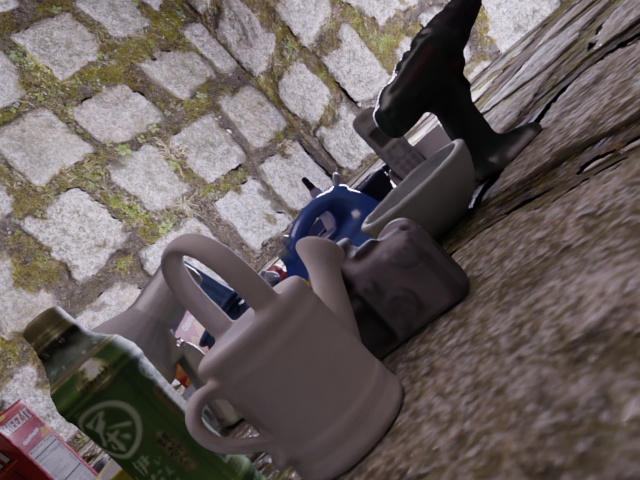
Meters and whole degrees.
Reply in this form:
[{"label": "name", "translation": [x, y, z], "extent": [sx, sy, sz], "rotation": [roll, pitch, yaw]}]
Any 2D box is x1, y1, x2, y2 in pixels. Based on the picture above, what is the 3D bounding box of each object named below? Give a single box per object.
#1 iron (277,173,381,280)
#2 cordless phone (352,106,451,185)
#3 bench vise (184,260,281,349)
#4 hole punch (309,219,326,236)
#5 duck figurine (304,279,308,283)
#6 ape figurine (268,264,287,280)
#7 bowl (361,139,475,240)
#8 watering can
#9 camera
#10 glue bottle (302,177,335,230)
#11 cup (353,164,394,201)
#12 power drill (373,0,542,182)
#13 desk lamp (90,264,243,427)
[{"label": "iron", "translation": [0.009, 0.003, 0.926], "extent": [0.259, 0.141, 0.118], "rotation": [-47, 6, -35]}, {"label": "cordless phone", "translation": [0.154, -0.162, 0.923], "extent": [0.147, 0.185, 0.094], "rotation": [-43, 5, -5]}, {"label": "bench vise", "translation": [-0.154, 0.095, 0.972], "extent": [0.207, 0.220, 0.121], "rotation": [-42, 5, 14]}, {"label": "hole punch", "translation": [0.030, -0.006, 1.131], "extent": [0.109, 0.091, 0.101], "rotation": [-44, 5, -7]}, {"label": "duck figurine", "translation": [-0.013, 0.087, 0.705], "extent": [0.077, 0.086, 0.105], "rotation": [-40, 6, 26]}, {"label": "ape figurine", "translation": [-0.065, 0.086, 1.092], "extent": [0.078, 0.092, 0.076], "rotation": [-43, 5, 4]}, {"label": "bowl", "translation": [0.135, -0.044, 0.714], "extent": [0.167, 0.075, 0.167], "rotation": [-43, 5, 5]}, {"label": "watering can", "translation": [-0.037, 0.068, 0.423], "extent": [0.100, 0.194, 0.173], "rotation": [-39, 6, 34]}, {"label": "camera", "translation": [0.054, 0.033, 0.548], "extent": [0.143, 0.101, 0.137], "rotation": [-41, 5, 22]}, {"label": "glue bottle", "translation": [0.026, -0.050, 1.053], "extent": [0.078, 0.173, 0.037], "rotation": [-47, 6, -34]}, {"label": "cup", "translation": [0.114, -0.077, 1.044], "extent": [0.118, 0.095, 0.091], "rotation": [-46, 6, -31]}, {"label": "power drill", "translation": [0.191, -0.195, 0.770], "extent": [0.230, 0.208, 0.075], "rotation": [-44, 5, -12]}, {"label": "desk lamp", "translation": [-0.170, 0.142, 0.737], "extent": [0.203, 0.213, 0.117], "rotation": [-46, 6, -29]}]
